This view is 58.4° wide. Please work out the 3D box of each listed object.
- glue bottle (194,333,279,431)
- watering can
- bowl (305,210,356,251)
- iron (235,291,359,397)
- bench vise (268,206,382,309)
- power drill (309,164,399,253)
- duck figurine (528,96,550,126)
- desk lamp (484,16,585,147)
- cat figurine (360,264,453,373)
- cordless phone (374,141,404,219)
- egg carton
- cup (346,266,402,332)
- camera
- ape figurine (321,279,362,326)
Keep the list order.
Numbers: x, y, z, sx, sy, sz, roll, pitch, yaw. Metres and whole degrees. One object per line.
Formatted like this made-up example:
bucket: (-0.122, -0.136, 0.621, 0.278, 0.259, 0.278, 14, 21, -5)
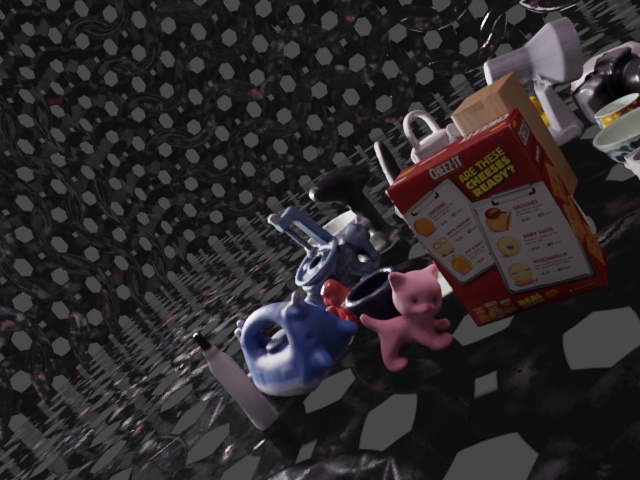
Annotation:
glue bottle: (-0.132, 0.206, 0.855, 0.037, 0.173, 0.078, -40, 13, -20)
watering can: (0.273, -0.224, 1.352, 0.172, 0.194, 0.101, -26, 15, 40)
bowl: (0.049, -0.001, 1.408, 0.167, 0.075, 0.167, -34, 12, 8)
iron: (-0.068, 0.163, 0.919, 0.257, 0.141, 0.119, -25, 16, 44)
bench vise: (0.003, 0.007, 1.142, 0.121, 0.220, 0.208, -23, 17, 47)
power drill: (0.081, -0.071, 1.260, 0.075, 0.208, 0.230, -28, 14, 32)
duck figurine: (0.471, -0.273, 1.246, 0.104, 0.086, 0.078, -24, 17, 45)
desk lamp: (0.430, -0.291, 1.115, 0.203, 0.214, 0.118, -33, 12, 15)
cat figurine: (0.113, 0.091, 0.744, 0.127, 0.118, 0.067, -32, 12, 17)
cordless phone: (0.180, -0.142, 1.317, 0.094, 0.185, 0.147, -36, 12, -1)
egg carton: (0.614, -0.358, 1.214, 0.107, 0.069, 0.150, -41, 13, -26)
cup: (0.095, 0.097, 0.830, 0.091, 0.095, 0.117, -36, 12, -1)
camera: (0.557, -0.295, 1.048, 0.143, 0.101, 0.136, -37, 12, -5)
ape figurine: (0.035, 0.107, 0.971, 0.076, 0.092, 0.077, -38, 12, -9)
